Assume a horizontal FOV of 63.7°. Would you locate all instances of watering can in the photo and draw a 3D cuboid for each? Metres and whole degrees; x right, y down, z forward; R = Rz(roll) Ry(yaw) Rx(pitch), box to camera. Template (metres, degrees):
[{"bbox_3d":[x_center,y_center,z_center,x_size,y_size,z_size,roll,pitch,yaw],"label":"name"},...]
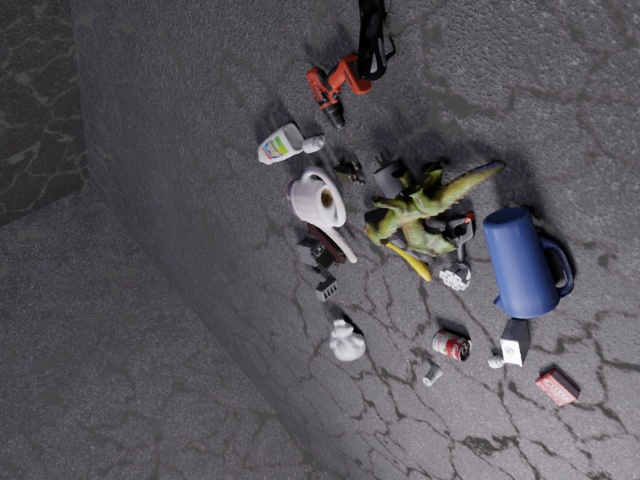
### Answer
[{"bbox_3d":[0.005,-0.085,1.694,0.225,0.105,0.342,11,127,48],"label":"watering can"}]

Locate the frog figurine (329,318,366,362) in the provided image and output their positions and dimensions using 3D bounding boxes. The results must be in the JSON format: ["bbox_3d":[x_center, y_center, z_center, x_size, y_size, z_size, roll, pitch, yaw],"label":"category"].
[{"bbox_3d":[0.104,0.384,1.994,0.137,0.125,0.157,-4,112,15],"label":"frog figurine"}]

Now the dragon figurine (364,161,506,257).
[{"bbox_3d":[0.284,-0.064,1.317,0.408,0.125,0.238,-7,126,30],"label":"dragon figurine"}]
